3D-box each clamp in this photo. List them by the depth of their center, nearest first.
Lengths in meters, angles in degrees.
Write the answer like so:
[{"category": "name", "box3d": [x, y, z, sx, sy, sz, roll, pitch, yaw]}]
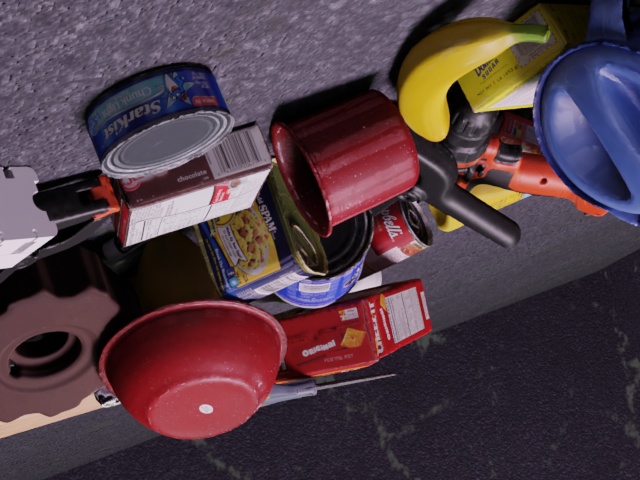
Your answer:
[{"category": "clamp", "box3d": [-0.223, 0.003, 0.737, 0.172, 0.039, 0.120, -30, 173, 17]}, {"category": "clamp", "box3d": [0.073, -0.052, 0.937, 0.165, 0.036, 0.209, 6, 158, 31]}]

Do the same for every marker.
[{"category": "marker", "box3d": [-0.132, -0.015, 0.875, 0.121, 0.020, 0.020, -29, 167, 30]}]

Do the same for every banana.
[{"category": "banana", "box3d": [0.089, -0.113, 0.760, 0.069, 0.037, 0.198, 24, 163, -8]}]

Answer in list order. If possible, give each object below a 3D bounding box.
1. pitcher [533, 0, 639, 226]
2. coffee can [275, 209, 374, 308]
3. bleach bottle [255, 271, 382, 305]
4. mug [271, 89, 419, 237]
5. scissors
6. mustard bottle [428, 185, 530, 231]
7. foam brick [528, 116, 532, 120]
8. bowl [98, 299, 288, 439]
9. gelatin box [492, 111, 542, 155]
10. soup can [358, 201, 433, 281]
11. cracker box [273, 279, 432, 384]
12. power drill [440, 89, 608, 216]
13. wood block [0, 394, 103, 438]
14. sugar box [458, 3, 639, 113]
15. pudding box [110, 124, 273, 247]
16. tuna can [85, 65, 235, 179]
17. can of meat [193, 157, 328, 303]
[{"category": "pitcher", "box3d": [0.273, -0.136, 0.772, 0.242, 0.145, 0.149, -36, 165, -33]}, {"category": "coffee can", "box3d": [-0.006, 0.001, 0.983, 0.102, 0.103, 0.140, -22, 169, -6]}, {"category": "bleach bottle", "box3d": [-0.018, 0.040, 1.247, 0.103, 0.068, 0.250, -23, 168, 21]}, {"category": "mug", "box3d": [0.016, -0.063, 0.801, 0.081, 0.093, 0.117, -25, -159, -14]}, {"category": "scissors", "box3d": [-0.021, 0.142, 1.031, 0.201, 0.016, 0.096, -12, 164, -4]}, {"category": "mustard bottle", "box3d": [0.220, -0.071, 1.207, 0.191, 0.058, 0.096, -21, 166, -7]}, {"category": "foam brick", "box3d": [0.251, -0.114, 1.081, 0.051, 0.053, 0.078, -19, 168, -20]}, {"category": "bowl", "box3d": [-0.101, 0.119, 0.890, 0.162, 0.055, 0.162, -9, 141, -8]}, {"category": "gelatin box", "box3d": [0.196, -0.087, 1.063, 0.073, 0.030, 0.089, 21, 158, -8]}, {"category": "soup can", "box3d": [0.067, -0.002, 1.204, 0.102, 0.068, 0.068, -27, 168, 24]}, {"category": "cracker box", "box3d": [0.014, 0.100, 1.149, 0.164, 0.072, 0.213, -15, 178, 21]}, {"category": "power drill", "box3d": [0.186, -0.077, 0.954, 0.187, 0.057, 0.184, 8, 161, -4]}, {"category": "wood block", "box3d": [-0.273, 0.138, 1.127, 0.205, 0.091, 0.090, -12, 164, -43]}, {"category": "sugar box", "box3d": [0.195, -0.146, 0.848, 0.175, 0.048, 0.094, -15, 165, -48]}, {"category": "pudding box", "box3d": [-0.097, -0.039, 0.788, 0.113, 0.039, 0.090, -17, 168, -18]}, {"category": "tuna can", "box3d": [-0.097, -0.071, 0.647, 0.086, 0.034, 0.086, -22, 169, -5]}, {"category": "can of meat", "box3d": [-0.052, -0.004, 0.879, 0.084, 0.102, 0.057, -24, 166, 19]}]
